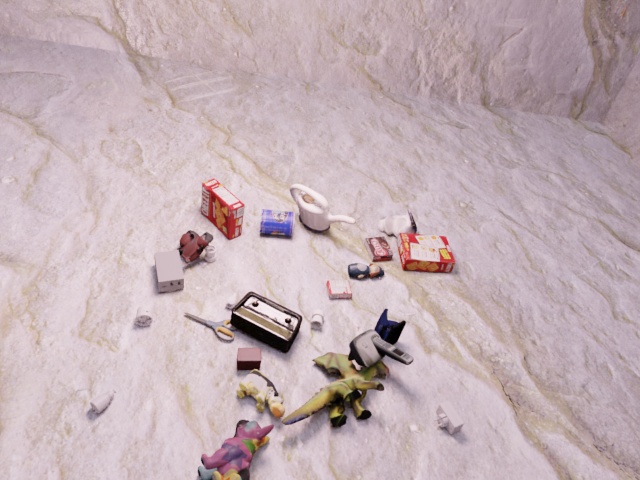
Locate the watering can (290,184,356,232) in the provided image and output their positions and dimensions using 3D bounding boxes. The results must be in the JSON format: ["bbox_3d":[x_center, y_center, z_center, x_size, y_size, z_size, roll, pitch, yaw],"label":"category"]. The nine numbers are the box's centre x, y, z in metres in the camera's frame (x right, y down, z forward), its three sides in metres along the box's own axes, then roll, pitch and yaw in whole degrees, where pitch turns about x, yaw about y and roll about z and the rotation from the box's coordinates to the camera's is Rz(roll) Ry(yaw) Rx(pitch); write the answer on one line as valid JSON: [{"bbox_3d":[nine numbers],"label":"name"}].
[{"bbox_3d":[0.007,-0.109,2.160,0.351,0.219,0.105,35,65,24],"label":"watering can"}]

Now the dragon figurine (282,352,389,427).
[{"bbox_3d":[0.049,0.453,1.635,0.411,0.120,0.247,-4,26,-20],"label":"dragon figurine"}]

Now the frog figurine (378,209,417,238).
[{"bbox_3d":[0.344,-0.055,2.279,0.158,0.120,0.141,-23,49,15],"label":"frog figurine"}]
